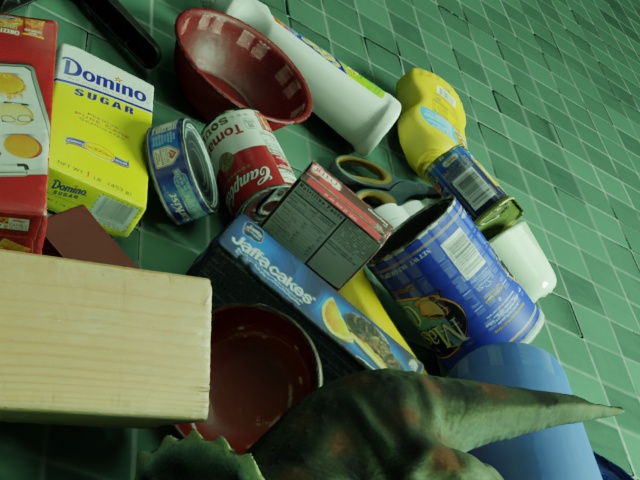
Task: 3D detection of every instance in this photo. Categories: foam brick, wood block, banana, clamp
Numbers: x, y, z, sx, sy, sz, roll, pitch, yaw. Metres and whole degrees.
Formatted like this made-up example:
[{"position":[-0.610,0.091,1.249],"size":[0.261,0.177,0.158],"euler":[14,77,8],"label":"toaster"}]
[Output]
[{"position":[-0.172,0.024,0.755],"size":[0.078,0.051,0.052],"euler":[48,34,11],"label":"foam brick"},{"position":[-0.175,0.060,0.629],"size":[0.205,0.090,0.091],"euler":[11,72,-34],"label":"wood block"},{"position":[0.047,0.066,0.957],"size":[0.069,0.037,0.198],"euler":[9,44,-41],"label":"banana"},{"position":[-0.248,-0.254,1.028],"size":[0.164,0.036,0.210],"euler":[12,40,-39],"label":"clamp"}]

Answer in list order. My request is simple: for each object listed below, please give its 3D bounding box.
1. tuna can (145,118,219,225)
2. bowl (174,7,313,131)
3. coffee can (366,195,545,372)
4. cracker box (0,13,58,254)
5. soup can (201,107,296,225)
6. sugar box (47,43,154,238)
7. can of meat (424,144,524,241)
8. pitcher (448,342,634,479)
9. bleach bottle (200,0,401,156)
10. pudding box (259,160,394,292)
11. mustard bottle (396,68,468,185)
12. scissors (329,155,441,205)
[{"position":[-0.114,-0.058,0.893],"size":[0.086,0.034,0.086],"euler":[-16,90,-82],"label":"tuna can"},{"position":[-0.088,-0.157,1.067],"size":[0.162,0.055,0.162],"euler":[28,34,-21],"label":"bowl"},{"position":[0.123,0.045,0.976],"size":[0.140,0.103,0.102],"euler":[52,31,-7],"label":"coffee can"},{"position":[-0.267,-0.076,0.720],"size":[0.164,0.072,0.214],"euler":[6,44,-17],"label":"cracker box"},{"position":[-0.062,-0.062,0.965],"size":[0.068,0.069,0.102],"euler":[8,44,-42],"label":"soup can"},{"position":[-0.188,-0.086,0.879],"size":[0.093,0.048,0.176],"euler":[25,36,-26],"label":"sugar box"},{"position":[0.161,-0.049,1.119],"size":[0.084,0.057,0.102],"euler":[52,10,19],"label":"can of meat"},{"position":[0.172,0.197,0.845],"size":[0.149,0.145,0.243],"euler":[50,22,-28],"label":"pitcher"},{"position":[-0.029,-0.196,1.165],"size":[0.251,0.068,0.102],"euler":[37,15,-5],"label":"bleach bottle"},{"position":[-0.006,0.001,0.905],"size":[0.090,0.114,0.039],"euler":[41,35,-2],"label":"pudding box"},{"position":[0.134,-0.125,1.266],"size":[0.096,0.058,0.191],"euler":[38,30,-23],"label":"mustard bottle"},{"position":[0.102,-0.040,1.146],"size":[0.201,0.016,0.096],"euler":[17,44,-22],"label":"scissors"}]
